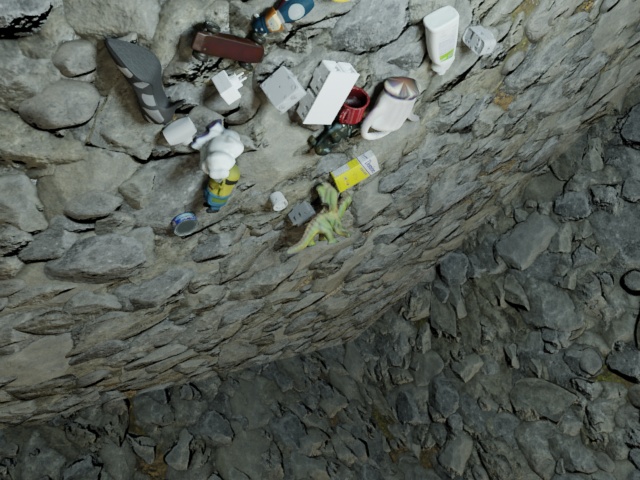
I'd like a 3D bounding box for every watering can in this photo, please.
[{"bbox_3d":[0.260,-0.439,1.701,0.352,0.105,0.219,-28,-24,-41],"label":"watering can"}]

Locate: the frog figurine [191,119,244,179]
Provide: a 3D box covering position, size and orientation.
[{"bbox_3d":[-0.271,-0.231,1.419,0.137,0.162,0.120,-29,-25,-3],"label":"frog figurine"}]

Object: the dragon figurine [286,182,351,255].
[{"bbox_3d":[0.006,-0.098,1.949,0.122,0.241,0.414,3,13,35],"label":"dragon figurine"}]
